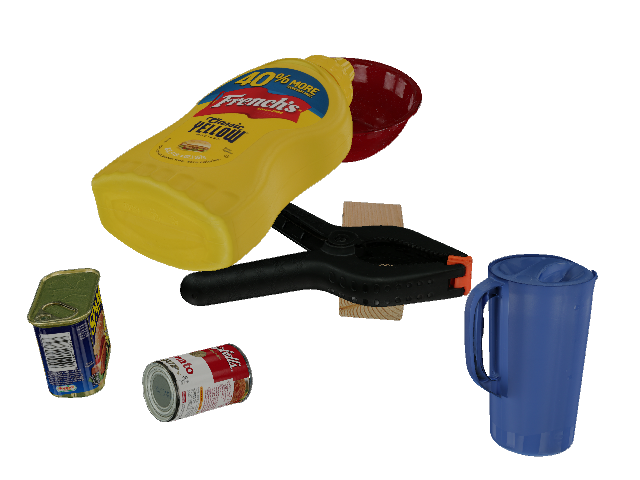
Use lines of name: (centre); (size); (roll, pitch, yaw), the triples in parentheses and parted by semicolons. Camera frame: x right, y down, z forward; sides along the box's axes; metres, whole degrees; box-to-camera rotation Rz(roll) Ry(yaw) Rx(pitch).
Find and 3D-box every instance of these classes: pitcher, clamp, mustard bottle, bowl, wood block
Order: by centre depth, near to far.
mustard bottle: (-0.036, -0.058, 0.623); (0.096, 0.058, 0.191); (15, 41, 30)
clamp: (0.013, 0.009, 0.830); (0.210, 0.036, 0.164); (4, 30, 10)
bowl: (0.019, -0.125, 1.072); (0.162, 0.055, 0.162); (0, 36, 0)
pitcher: (0.265, 0.146, 1.355); (0.149, 0.243, 0.144); (6, 17, 18)
wood block: (0.075, 0.025, 1.551); (0.091, 0.090, 0.206); (4, 25, -1)

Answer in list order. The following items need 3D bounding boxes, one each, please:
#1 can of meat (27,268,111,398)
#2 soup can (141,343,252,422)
can of meat: (-0.231, 0.086, 0.996); (0.057, 0.084, 0.102); (-6, 25, -1)
soup can: (-0.135, 0.155, 1.167); (0.102, 0.068, 0.069); (-9, 6, -42)
